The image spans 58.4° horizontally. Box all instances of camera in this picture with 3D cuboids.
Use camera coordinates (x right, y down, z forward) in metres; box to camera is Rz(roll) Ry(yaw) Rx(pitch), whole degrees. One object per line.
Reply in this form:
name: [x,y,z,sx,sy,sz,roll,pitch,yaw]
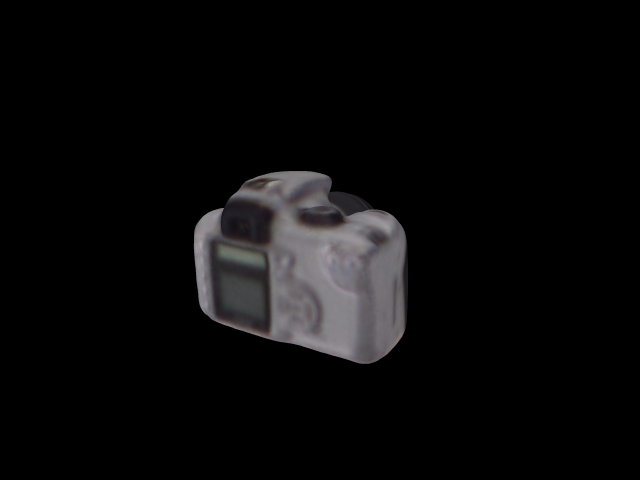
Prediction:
camera: [0.004,0.001,0.400,0.142,0.101,0.137,11,21,30]
